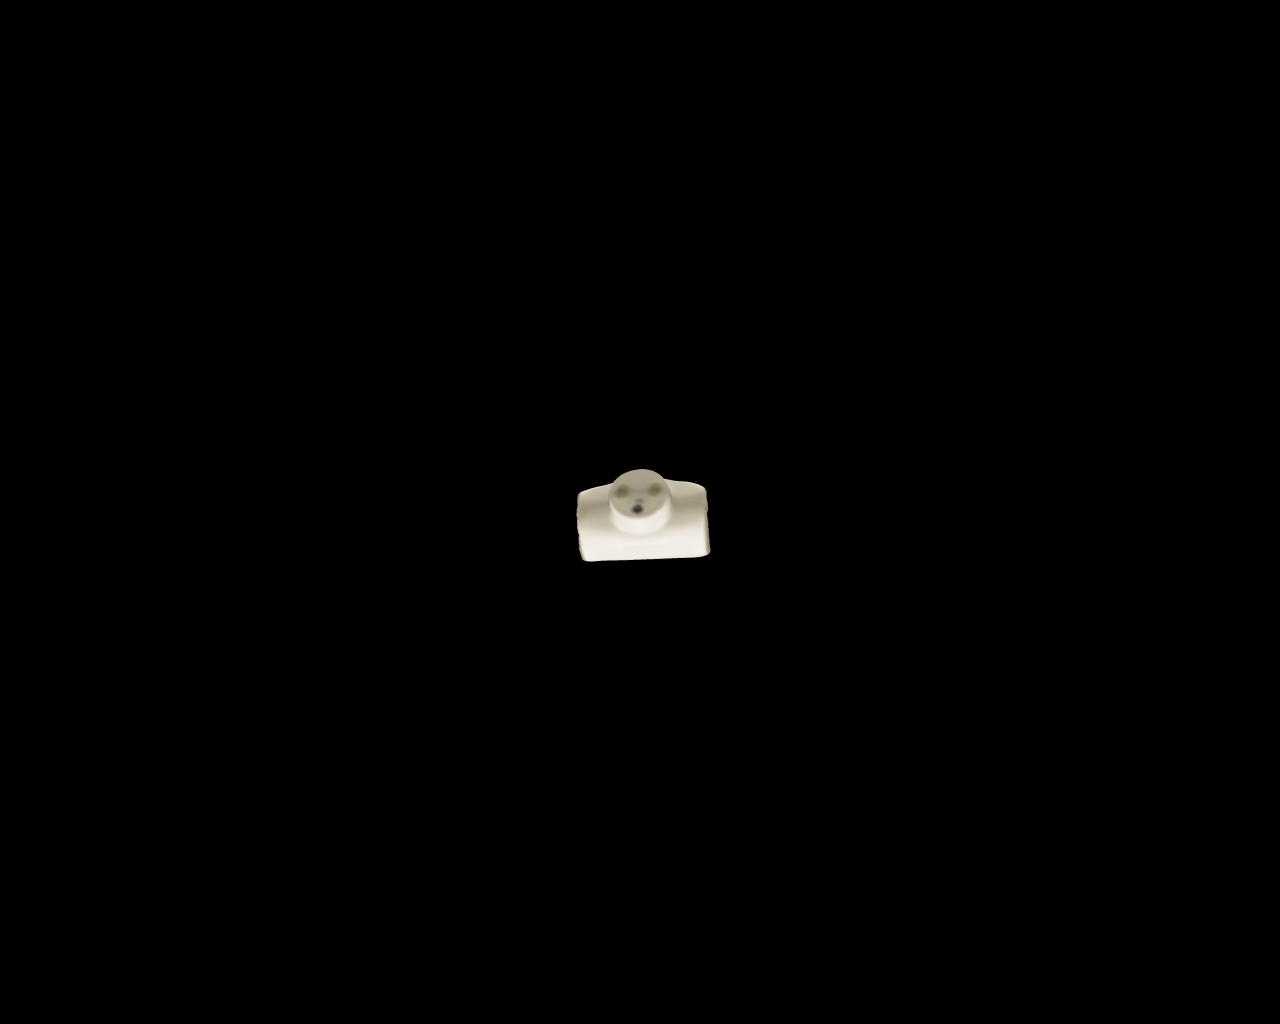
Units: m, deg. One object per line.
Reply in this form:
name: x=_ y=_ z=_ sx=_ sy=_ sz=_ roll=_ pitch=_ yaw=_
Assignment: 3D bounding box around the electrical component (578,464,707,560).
electrical component: x=0.001 y=-0.003 z=0.650 sx=0.077 sy=0.043 sz=0.079 roll=-3 pitch=-32 yaw=5
